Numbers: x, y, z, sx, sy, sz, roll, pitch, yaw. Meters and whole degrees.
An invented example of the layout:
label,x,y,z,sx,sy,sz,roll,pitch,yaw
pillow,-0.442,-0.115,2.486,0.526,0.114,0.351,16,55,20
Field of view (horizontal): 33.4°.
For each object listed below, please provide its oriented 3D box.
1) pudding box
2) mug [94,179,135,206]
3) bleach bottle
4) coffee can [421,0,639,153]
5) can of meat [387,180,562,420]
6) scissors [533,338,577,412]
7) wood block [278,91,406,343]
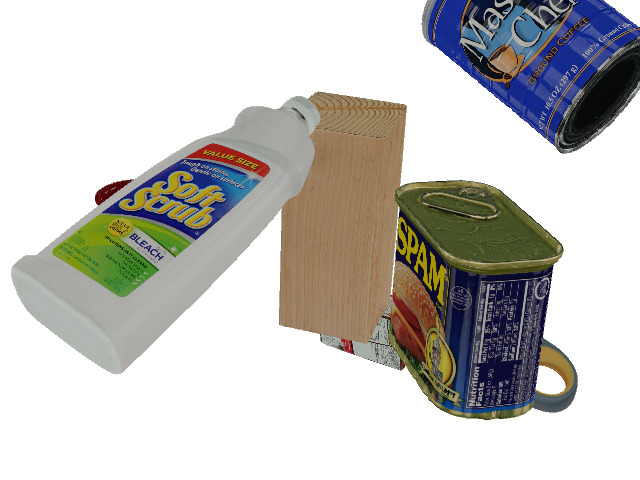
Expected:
label,x,y,z,sx,sy,sz,roll,pitch,yaw
pudding box,0.051,0.096,1.248,0.114,0.090,0.039,15,47,22
mug,-0.181,-0.013,1.099,0.093,0.081,0.117,5,26,3
bleach bottle,-0.093,-0.024,0.763,0.103,0.250,0.068,32,-30,20
coffee can,0.159,-0.147,0.783,0.140,0.103,0.102,45,21,23
can of meat,0.071,0.027,0.521,0.057,0.084,0.102,-4,24,-14
scissors,0.151,0.059,0.761,0.096,0.016,0.201,18,37,21
wood block,0.019,-0.021,0.987,0.091,0.206,0.090,11,29,15
